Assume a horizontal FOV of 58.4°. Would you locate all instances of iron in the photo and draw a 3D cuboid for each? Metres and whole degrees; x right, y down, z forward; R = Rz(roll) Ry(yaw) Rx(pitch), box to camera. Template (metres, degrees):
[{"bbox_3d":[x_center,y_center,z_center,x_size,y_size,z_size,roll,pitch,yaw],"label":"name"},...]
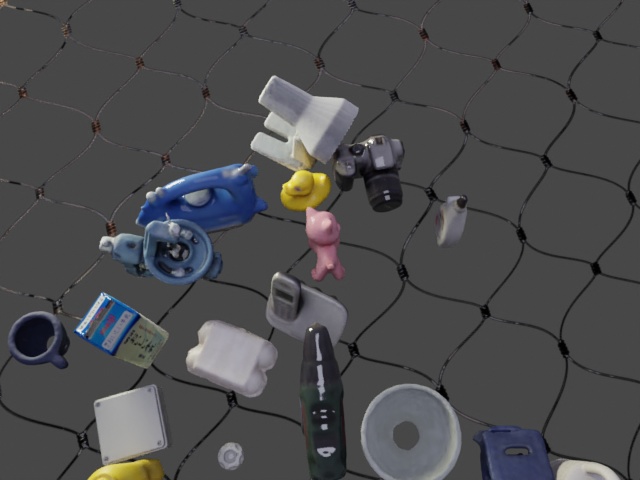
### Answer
[{"bbox_3d":[-0.235,-0.083,1.077,0.258,0.141,0.118,-15,72,-6],"label":"iron"}]

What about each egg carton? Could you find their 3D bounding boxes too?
[{"bbox_3d":[-0.155,0.208,1.015,0.150,0.069,0.107,20,72,6],"label":"egg carton"}]

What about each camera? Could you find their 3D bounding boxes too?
[{"bbox_3d":[0.103,-0.127,1.118,0.143,0.101,0.137,-10,71,-4],"label":"camera"}]

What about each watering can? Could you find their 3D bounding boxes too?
[{"bbox_3d":[0.414,0.401,0.891,0.173,0.194,0.101,-25,73,-9],"label":"watering can"}]

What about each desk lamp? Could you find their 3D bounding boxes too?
[{"bbox_3d":[-0.035,-0.213,1.086,0.203,0.213,0.118,26,73,8],"label":"desk lamp"}]

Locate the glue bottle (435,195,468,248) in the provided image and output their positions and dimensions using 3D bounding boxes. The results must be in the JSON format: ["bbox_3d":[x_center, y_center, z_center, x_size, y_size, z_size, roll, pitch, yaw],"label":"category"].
[{"bbox_3d":[0.246,-0.046,1.054,0.037,0.173,0.078,-6,71,-2],"label":"glue bottle"}]

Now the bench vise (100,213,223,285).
[{"bbox_3d":[-0.286,0.022,0.998,0.207,0.220,0.121,-10,71,-4],"label":"bench vise"}]

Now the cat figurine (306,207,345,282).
[{"bbox_3d":[0.010,0.004,1.063,0.067,0.118,0.128,-9,71,-4],"label":"cat figurine"}]

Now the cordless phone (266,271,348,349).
[{"bbox_3d":[-0.023,0.116,0.988,0.147,0.185,0.094,21,72,7],"label":"cordless phone"}]

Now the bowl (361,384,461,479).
[{"bbox_3d":[0.150,0.333,0.974,0.167,0.075,0.167,0,71,-1],"label":"bowl"}]

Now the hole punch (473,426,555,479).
[{"bbox_3d":[0.322,0.363,0.957,0.108,0.091,0.101,-2,71,-1],"label":"hole punch"}]

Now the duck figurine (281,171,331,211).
[{"bbox_3d":[-0.028,-0.106,1.117,0.104,0.086,0.077,-22,73,-8],"label":"duck figurine"}]

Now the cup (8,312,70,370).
[{"bbox_3d":[-0.471,0.187,1.005,0.117,0.095,0.092,39,75,12],"label":"cup"}]

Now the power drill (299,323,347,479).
[{"bbox_3d":[0.002,0.264,0.925,0.075,0.208,0.229,-6,71,-2],"label":"power drill"}]
